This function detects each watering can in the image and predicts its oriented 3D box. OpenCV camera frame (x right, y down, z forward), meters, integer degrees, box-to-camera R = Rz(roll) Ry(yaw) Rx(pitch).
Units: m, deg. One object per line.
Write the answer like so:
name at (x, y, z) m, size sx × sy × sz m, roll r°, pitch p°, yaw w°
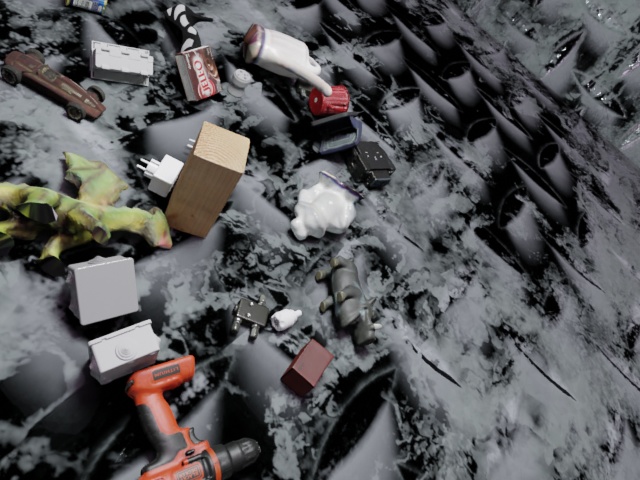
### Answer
watering can at (-0.092, -0.488, 1.393) m, size 0.224 × 0.102 × 0.355 m, roll 12°, pitch 30°, yaw -25°

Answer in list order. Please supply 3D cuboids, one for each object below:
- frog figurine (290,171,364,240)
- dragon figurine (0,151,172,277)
frog figurine at (0.004, -0.058, 1.154) m, size 0.136 × 0.122 × 0.161 m, roll 38°, pitch 79°, yaw -13°
dragon figurine at (-0.445, -0.075, 0.877) m, size 0.408 × 0.120 × 0.248 m, roll 28°, pitch 28°, yaw -14°
